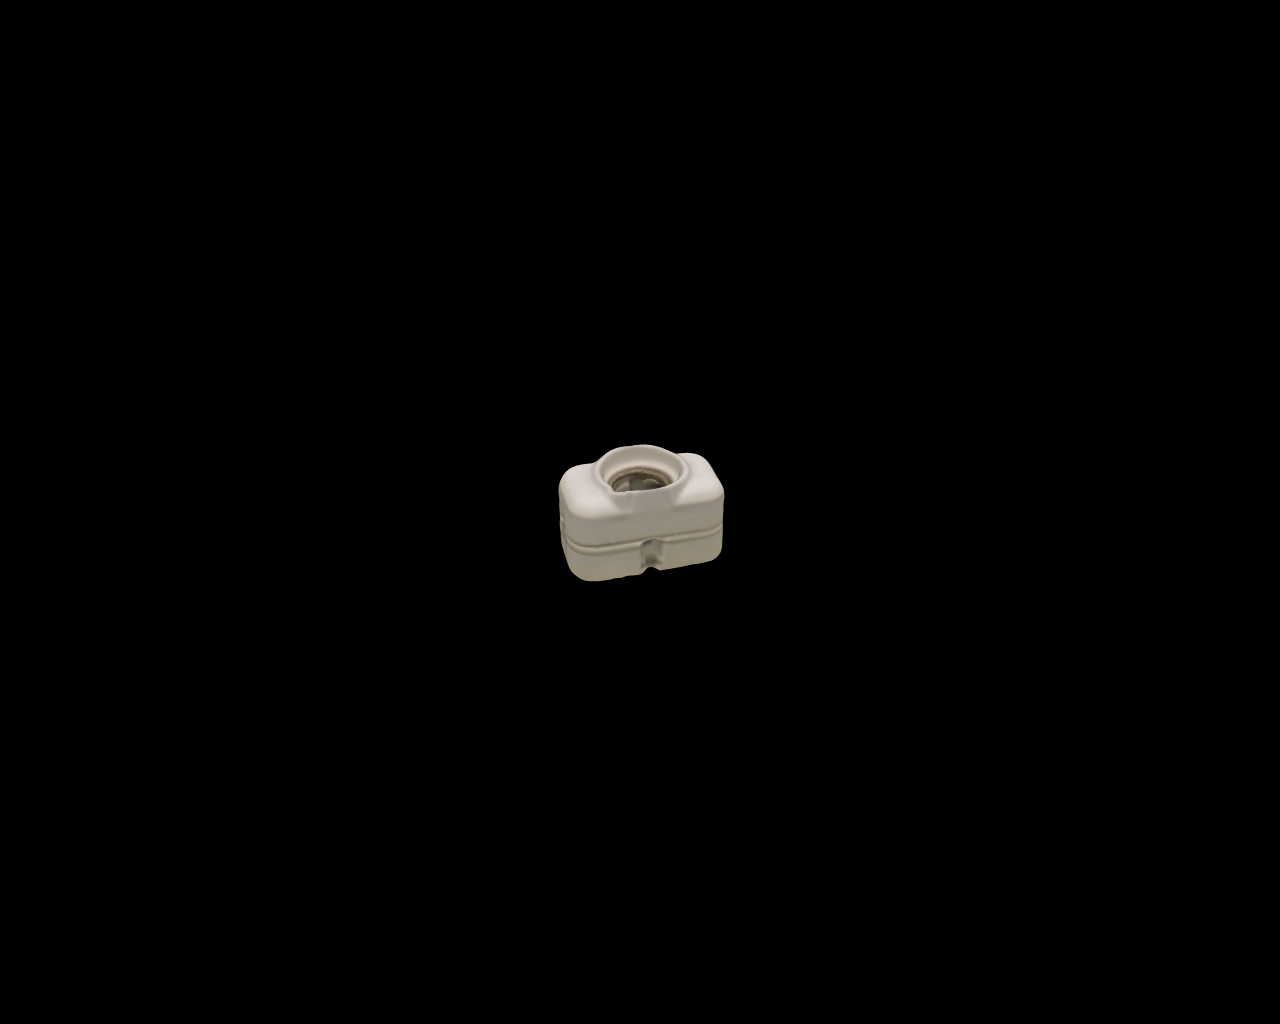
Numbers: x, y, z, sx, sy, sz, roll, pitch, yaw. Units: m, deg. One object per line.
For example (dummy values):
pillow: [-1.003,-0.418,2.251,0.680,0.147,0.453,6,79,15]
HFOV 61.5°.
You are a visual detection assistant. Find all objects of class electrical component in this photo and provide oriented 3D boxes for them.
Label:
electrical component: [0.001,-0.003,0.650,0.095,0.059,0.054,-8,36,-11]
